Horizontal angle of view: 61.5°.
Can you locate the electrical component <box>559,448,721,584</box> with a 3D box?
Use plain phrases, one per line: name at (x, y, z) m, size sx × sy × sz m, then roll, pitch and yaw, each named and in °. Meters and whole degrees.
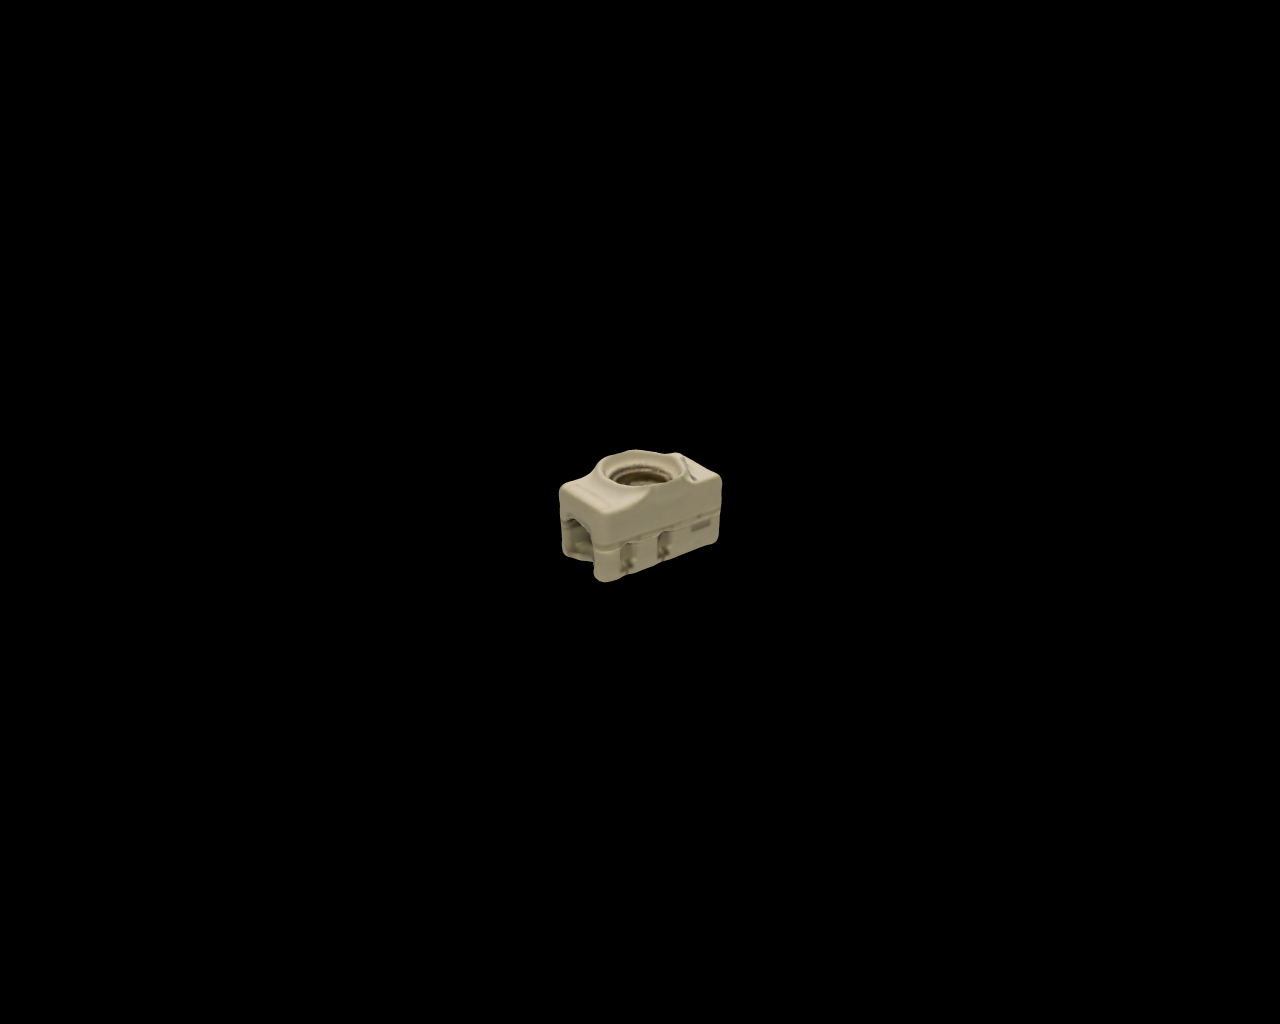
electrical component at (0.001, -0.003, 0.650) m, size 0.090 × 0.055 × 0.050 m, roll -18°, pitch 32°, yaw -31°
